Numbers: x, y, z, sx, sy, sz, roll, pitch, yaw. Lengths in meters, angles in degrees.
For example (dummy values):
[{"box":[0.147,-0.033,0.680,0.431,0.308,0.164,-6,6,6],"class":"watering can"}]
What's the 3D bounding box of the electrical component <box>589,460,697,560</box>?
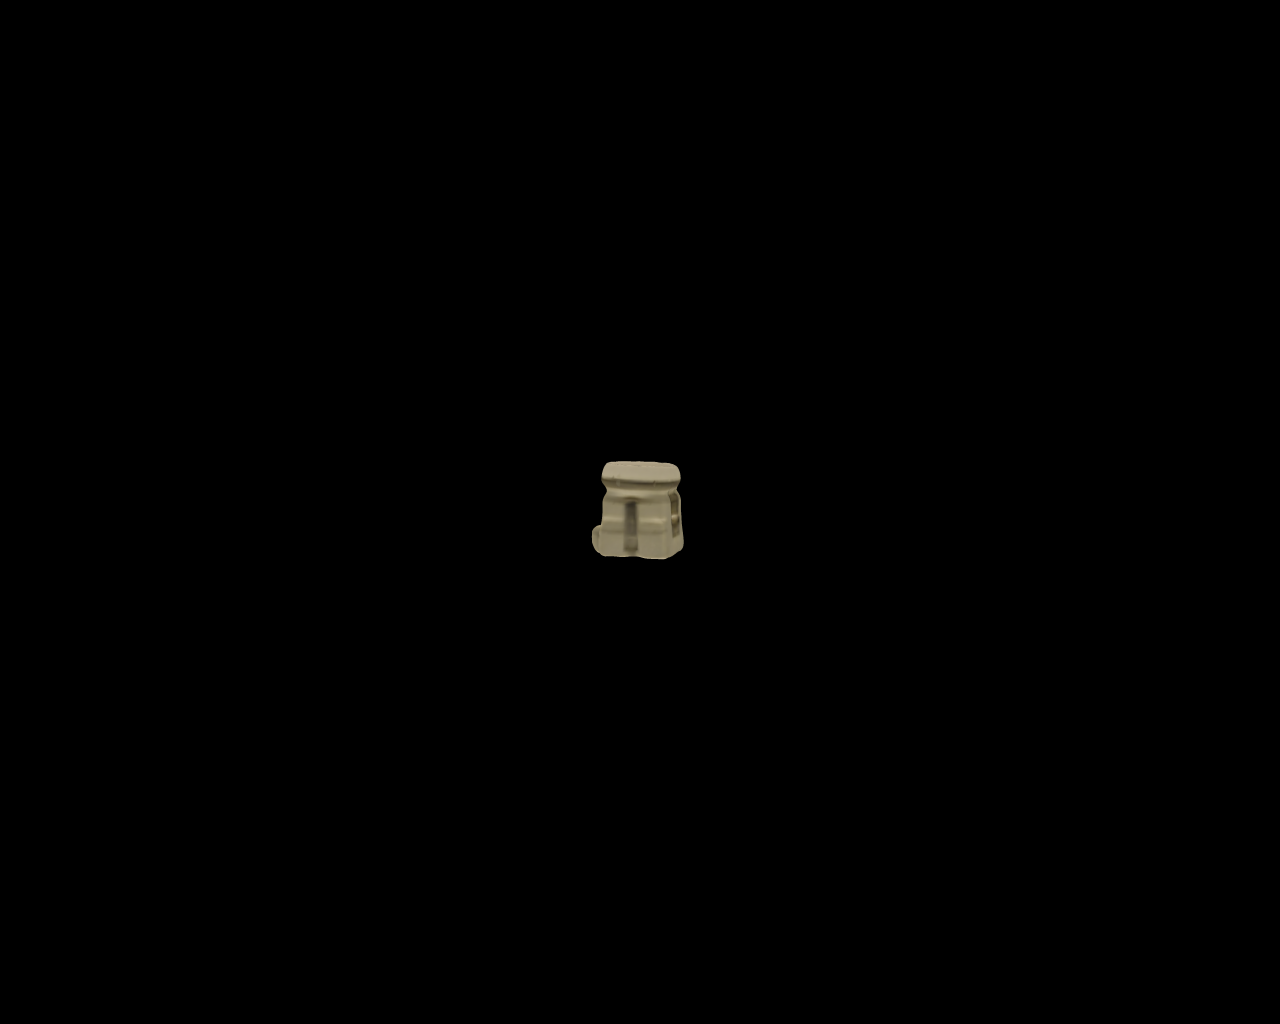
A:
[{"box":[0.001,-0.003,0.650,0.066,0.055,0.048,2,8,18],"class":"electrical component"}]
